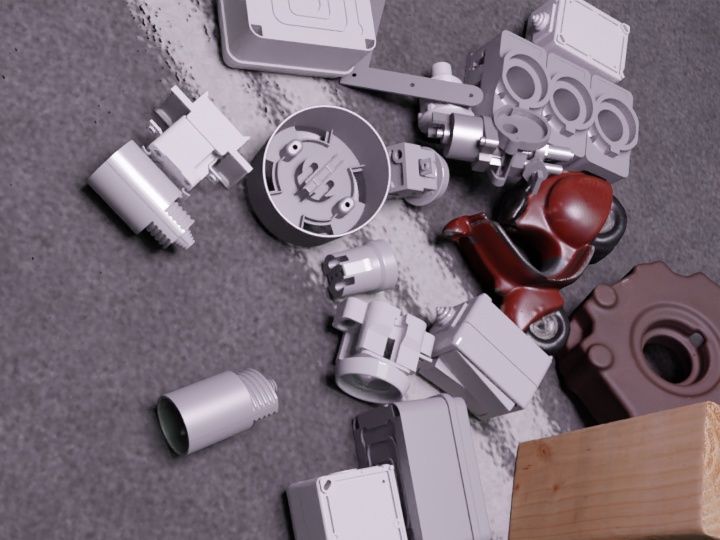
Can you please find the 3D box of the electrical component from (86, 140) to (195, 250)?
[{"bbox_3d":[-0.147,-0.046,0.752,0.081,0.043,0.043,47,57,-9],"label":"electrical component"}]

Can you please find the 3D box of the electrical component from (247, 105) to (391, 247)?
[{"bbox_3d":[-0.033,-0.068,0.813,0.099,0.064,0.099,10,69,-28],"label":"electrical component"}]

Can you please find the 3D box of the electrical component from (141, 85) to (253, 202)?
[{"bbox_3d":[-0.123,-0.087,0.781,0.081,0.042,0.063,47,61,-9],"label":"electrical component"}]

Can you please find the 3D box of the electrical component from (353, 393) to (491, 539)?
[{"bbox_3d":[0.044,0.151,0.780,0.057,0.078,0.113,-3,76,-28],"label":"electrical component"}]

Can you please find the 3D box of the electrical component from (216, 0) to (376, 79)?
[{"bbox_3d":[-0.052,-0.199,0.849,0.113,0.057,0.078,0,74,-30],"label":"electrical component"}]

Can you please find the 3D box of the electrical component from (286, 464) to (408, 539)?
[{"bbox_3d":[-0.008,0.189,0.746,0.062,0.061,0.096,-4,77,-32],"label":"electrical component"}]

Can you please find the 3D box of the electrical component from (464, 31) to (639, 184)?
[{"bbox_3d":[0.170,-0.139,0.958,0.150,0.062,0.089,20,65,-24],"label":"electrical component"}]

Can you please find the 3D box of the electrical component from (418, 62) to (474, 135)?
[{"bbox_3d":[0.071,-0.146,0.914,0.048,0.048,0.062,10,63,-28],"label":"electrical component"}]

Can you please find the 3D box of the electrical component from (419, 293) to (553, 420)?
[{"bbox_3d":[0.090,0.068,0.843,0.096,0.062,0.061,43,58,-12],"label":"electrical component"}]

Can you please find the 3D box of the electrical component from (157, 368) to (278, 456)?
[{"bbox_3d":[-0.093,0.093,0.738,0.081,0.043,0.043,-19,85,-34],"label":"electrical component"}]

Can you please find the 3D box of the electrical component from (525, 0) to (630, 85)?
[{"bbox_3d":[0.191,-0.208,0.994,0.096,0.061,0.061,23,64,-23],"label":"electrical component"}]

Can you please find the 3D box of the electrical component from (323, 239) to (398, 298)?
[{"bbox_3d":[0.000,0.000,0.827,0.046,0.040,0.040,-13,81,-27],"label":"electrical component"}]

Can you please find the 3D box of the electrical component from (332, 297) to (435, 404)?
[{"bbox_3d":[0.014,0.063,0.803,0.078,0.058,0.057,26,60,-19],"label":"electrical component"}]

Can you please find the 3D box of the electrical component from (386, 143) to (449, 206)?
[{"bbox_3d":[0.039,-0.077,0.864,0.055,0.066,0.048,3,80,-47],"label":"electrical component"}]
